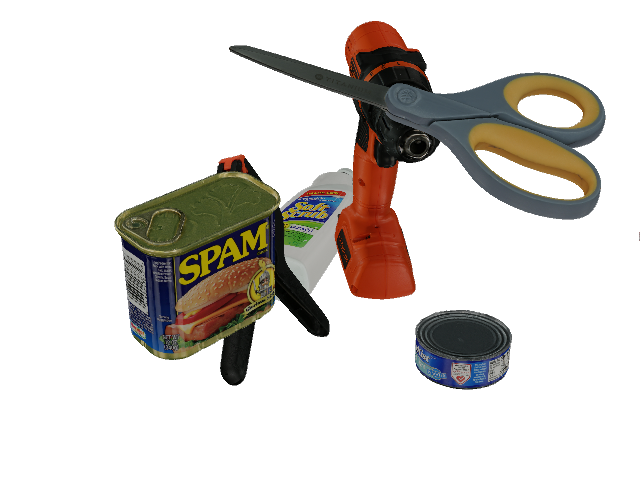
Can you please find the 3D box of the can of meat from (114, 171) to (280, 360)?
[{"bbox_3d":[-0.074,0.016,0.670,0.101,0.084,0.058,-26,42,-35],"label":"can of meat"}]

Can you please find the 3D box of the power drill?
[{"bbox_3d":[0.050,-0.052,0.804,0.057,0.188,0.184,0,32,-6],"label":"power drill"}]

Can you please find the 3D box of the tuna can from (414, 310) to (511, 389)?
[{"bbox_3d":[0.127,0.097,0.957,0.086,0.034,0.086,0,26,0],"label":"tuna can"}]

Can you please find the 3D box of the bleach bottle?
[{"bbox_3d":[-0.015,-0.021,1.333,0.103,0.068,0.250,7,34,19],"label":"bleach bottle"}]

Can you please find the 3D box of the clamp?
[{"bbox_3d":[-0.055,0.022,1.034,0.036,0.210,0.164,-10,0,34],"label":"clamp"}]

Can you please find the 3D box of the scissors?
[{"bbox_3d":[0.060,-0.078,0.553,0.202,0.096,0.016,32,-33,17],"label":"scissors"}]
